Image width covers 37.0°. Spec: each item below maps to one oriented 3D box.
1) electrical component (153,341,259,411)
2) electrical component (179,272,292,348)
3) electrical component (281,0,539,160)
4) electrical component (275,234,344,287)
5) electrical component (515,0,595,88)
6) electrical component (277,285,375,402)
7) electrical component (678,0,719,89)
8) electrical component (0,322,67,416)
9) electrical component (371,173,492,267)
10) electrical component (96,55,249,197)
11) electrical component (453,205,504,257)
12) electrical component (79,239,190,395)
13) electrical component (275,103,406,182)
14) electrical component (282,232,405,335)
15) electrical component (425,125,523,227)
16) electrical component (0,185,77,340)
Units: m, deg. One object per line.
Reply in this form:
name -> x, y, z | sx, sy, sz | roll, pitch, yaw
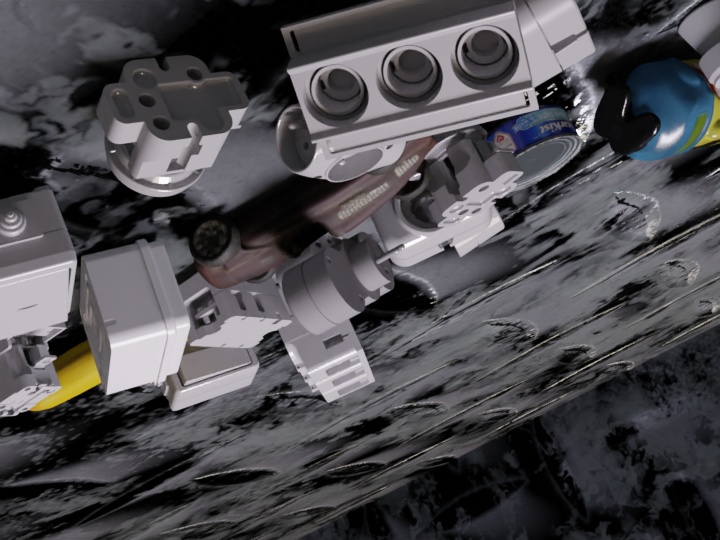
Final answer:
electrical component -> -0.147, 0.082, 0.977 | 0.096, 0.061, 0.061 | -18, 161, -22
electrical component -> -0.107, 0.027, 0.884 | 0.050, 0.055, 0.089 | -32, 161, 22
electrical component -> 0.029, -0.115, 0.587 | 0.121, 0.078, 0.063 | -12, -152, 13
electrical component -> -0.038, -0.003, 0.897 | 0.047, 0.055, 0.055 | -32, 161, 34
electrical component -> 0.100, -0.151, 0.653 | 0.059, 0.053, 0.095 | -30, 162, 14
electrical component -> -0.037, 0.066, 1.035 | 0.062, 0.089, 0.150 | -24, 162, -2
electrical component -> 0.278, -0.174, 0.826 | 0.045, 0.055, 0.045 | -23, 162, -8
electrical component -> -0.256, 0.070, 0.795 | 0.081, 0.063, 0.042 | -32, 160, 21
electrical component -> 0.059, -0.049, 0.893 | 0.095, 0.053, 0.059 | -25, 163, 1
electrical component -> -0.106, -0.077, 0.586 | 0.078, 0.058, 0.057 | -14, 157, -33
electrical component -> 0.095, -0.047, 0.949 | 0.047, 0.055, 0.055 | -30, 162, 4
electrical component -> -0.167, 0.035, 0.791 | 0.057, 0.078, 0.113 | -15, 160, -21
electrical component -> -0.002, -0.096, 0.691 | 0.077, 0.044, 0.079 | -10, 157, -40
electrical component -> 0.000, 0.000, 0.801 | 0.074, 0.052, 0.138 | -29, -179, 18
electrical component -> 0.080, -0.078, 0.832 | 0.058, 0.057, 0.078 | -3, 152, -49
electrical component -> -0.209, -0.003, 0.651 | 0.062, 0.061, 0.096 | -17, 161, -25
